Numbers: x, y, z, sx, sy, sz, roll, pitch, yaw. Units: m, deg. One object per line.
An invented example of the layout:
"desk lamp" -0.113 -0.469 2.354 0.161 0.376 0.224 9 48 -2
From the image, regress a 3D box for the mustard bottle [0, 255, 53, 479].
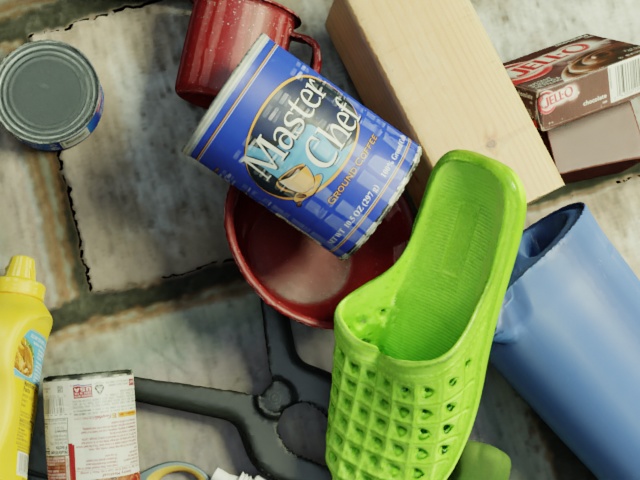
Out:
"mustard bottle" -0.236 0.104 0.794 0.058 0.096 0.191 5 72 1

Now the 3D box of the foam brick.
"foam brick" 0.217 -0.079 0.877 0.078 0.051 0.053 -11 81 -6

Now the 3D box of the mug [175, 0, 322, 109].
"mug" -0.057 -0.143 0.848 0.117 0.093 0.081 12 86 7

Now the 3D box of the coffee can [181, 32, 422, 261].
"coffee can" -0.013 -0.066 0.764 0.140 0.103 0.103 34 81 -7

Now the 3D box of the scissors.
"scissors" -0.169 0.186 0.830 0.202 0.016 0.096 33 79 2

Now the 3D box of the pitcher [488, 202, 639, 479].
"pitcher" 0.222 0.095 0.814 0.149 0.145 0.243 -40 95 -4

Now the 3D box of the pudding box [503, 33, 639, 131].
"pudding box" 0.197 -0.128 0.855 0.113 0.090 0.039 -19 115 -17

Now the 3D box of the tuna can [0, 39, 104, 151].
"tuna can" -0.219 -0.116 0.862 0.086 0.034 0.086 1 82 -4

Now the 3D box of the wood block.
"wood block" 0.093 -0.109 0.833 0.090 0.090 0.206 -25 86 -10

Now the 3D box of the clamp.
"clamp" -0.046 0.128 0.836 0.164 0.036 0.210 -38 83 -7

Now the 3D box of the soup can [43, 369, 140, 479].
"soup can" -0.168 0.149 0.790 0.068 0.068 0.102 -5 84 -5

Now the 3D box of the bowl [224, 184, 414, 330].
"bowl" -0.005 0.001 0.833 0.162 0.055 0.162 9 65 -20
